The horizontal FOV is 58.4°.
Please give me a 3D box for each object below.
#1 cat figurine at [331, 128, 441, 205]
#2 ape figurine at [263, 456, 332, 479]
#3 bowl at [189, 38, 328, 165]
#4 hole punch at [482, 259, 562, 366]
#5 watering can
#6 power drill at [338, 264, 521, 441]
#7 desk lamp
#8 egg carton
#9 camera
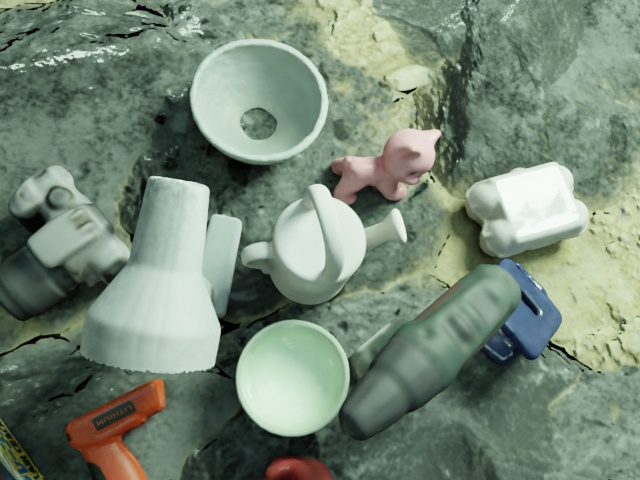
[{"bbox_3d":[0.083,-0.096,0.698,0.128,0.117,0.067,-7,75,-10],"label":"cat figurine"},{"bbox_3d":[-0.020,0.263,0.592,0.076,0.092,0.078,-12,76,-11],"label":"ape figurine"},{"bbox_3d":[-0.076,-0.161,0.716,0.167,0.074,0.167,2,74,-8],"label":"bowl"},{"bbox_3d":[0.229,0.080,0.682,0.101,0.091,0.108,-39,82,-17],"label":"hole punch"},{"bbox_3d":[0.005,0.000,0.619,0.173,0.194,0.101,-31,80,-15],"label":"watering can"},{"bbox_3d":[0.096,0.119,0.590,0.230,0.208,0.075,-38,82,-16],"label":"power drill"},{"bbox_3d":[-0.148,0.036,0.576,0.118,0.213,0.203,9,73,-5],"label":"desk lamp"},{"bbox_3d":[0.264,-0.039,0.734,0.150,0.069,0.107,-16,77,-12],"label":"egg carton"},{"bbox_3d":[-0.296,0.009,0.621,0.137,0.100,0.143,-40,83,-17],"label":"camera"}]
